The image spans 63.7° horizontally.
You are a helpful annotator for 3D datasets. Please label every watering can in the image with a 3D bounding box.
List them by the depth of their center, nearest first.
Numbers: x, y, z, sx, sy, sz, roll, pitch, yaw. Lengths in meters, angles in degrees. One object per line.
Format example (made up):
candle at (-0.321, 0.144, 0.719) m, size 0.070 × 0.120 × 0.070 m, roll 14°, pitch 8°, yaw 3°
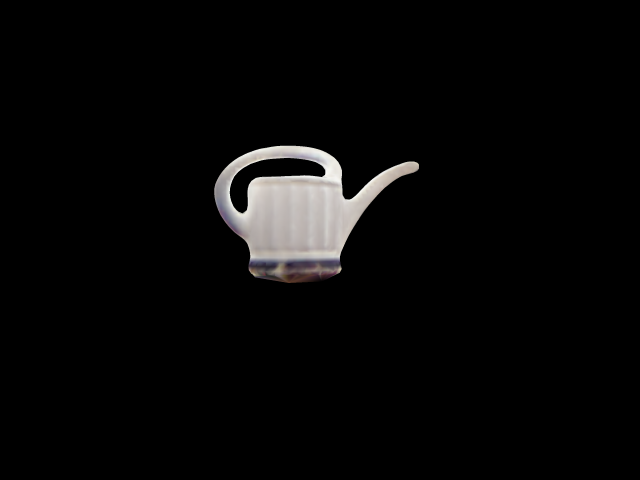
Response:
watering can at (0.003, -0.043, 0.850) m, size 0.348 × 0.225 × 0.104 m, roll 0°, pitch -2°, yaw -11°
